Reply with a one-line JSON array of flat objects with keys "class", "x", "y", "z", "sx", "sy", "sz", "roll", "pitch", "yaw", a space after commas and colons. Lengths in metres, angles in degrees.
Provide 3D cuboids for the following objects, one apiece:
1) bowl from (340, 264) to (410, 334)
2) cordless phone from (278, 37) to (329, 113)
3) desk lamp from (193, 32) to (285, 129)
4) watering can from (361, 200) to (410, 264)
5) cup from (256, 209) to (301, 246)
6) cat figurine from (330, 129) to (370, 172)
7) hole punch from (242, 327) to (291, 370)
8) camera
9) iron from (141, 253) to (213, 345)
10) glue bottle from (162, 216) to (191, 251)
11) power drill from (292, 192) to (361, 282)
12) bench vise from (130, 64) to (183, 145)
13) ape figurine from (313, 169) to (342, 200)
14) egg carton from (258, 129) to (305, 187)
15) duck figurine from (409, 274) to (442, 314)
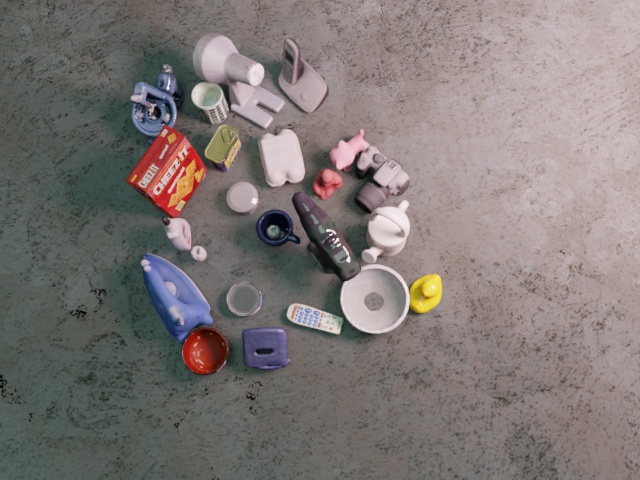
[{"class": "bowl", "x": 0.132, "y": 0.147, "z": 1.390, "sx": 0.167, "sy": 0.075, "sz": 0.167, "roll": -1, "pitch": 76, "yaw": 3}, {"class": "cordless phone", "x": -0.046, "y": -0.429, "z": 1.484, "sx": 0.147, "sy": 0.185, "sz": 0.094, "roll": 44, "pitch": 82, "yaw": 12}, {"class": "desk lamp", "x": -0.206, "y": -0.415, "z": 1.473, "sx": 0.203, "sy": 0.213, "sz": 0.118, "roll": 30, "pitch": 79, "yaw": 10}, {"class": "watering can", "x": 0.161, "y": -0.021, "z": 1.368, "sx": 0.101, "sy": 0.194, "sz": 0.173, "roll": 11, "pitch": 77, "yaw": 6}, {"class": "cup", "x": -0.096, "y": -0.015, "z": 1.430, "sx": 0.117, "sy": 0.095, "sz": 0.092, "roll": 29, "pitch": 79, "yaw": 9}, {"class": "cat figurine", "x": 0.071, "y": -0.230, "z": 1.464, "sx": 0.067, "sy": 0.118, "sz": 0.128, "roll": 40, "pitch": 81, "yaw": 12}, {"class": "hole punch", "x": -0.128, "y": 0.259, "z": 1.366, "sx": 0.108, "sy": 0.091, "sz": 0.101, "roll": -4, "pitch": 76, "yaw": 2}, {"class": "camera", "x": 0.137, "y": -0.148, "z": 1.449, "sx": 0.143, "sy": 0.101, "sz": 0.137, "roll": 39, "pitch": 81, "yaw": 11}, {"class": "iron", "x": -0.375, "y": 0.121, "z": 1.386, "sx": 0.119, "sy": 0.141, "sz": 0.258, "roll": -37, "pitch": 77, "yaw": -6}, {"class": "glue bottle", "x": -0.356, "y": -0.027, "z": 1.405, "sx": 0.037, "sy": 0.173, "sz": 0.078, "roll": -10, "pitch": 76, "yaw": 1}, {"class": "power drill", "x": 0.013, "y": 0.005, "z": 1.362, "sx": 0.075, "sy": 0.208, "sz": 0.229, "roll": -36, "pitch": 77, "yaw": -6}, {"class": "bench vise", "x": -0.434, "y": -0.367, "z": 1.469, "sx": 0.121, "sy": 0.220, "sz": 0.207, "roll": -7, "pitch": 76, "yaw": 1}, {"class": "ape figurine", "x": 0.018, "y": -0.152, "z": 1.460, "sx": 0.078, "sy": 0.092, "sz": 0.076, "roll": -5, "pitch": 76, "yaw": 2}, {"class": "egg carton", "x": -0.099, "y": -0.214, "z": 1.493, "sx": 0.107, "sy": 0.069, "sz": 0.150, "roll": -15, "pitch": 76, "yaw": -1}, {"class": "duck figurine", "x": 0.257, "y": 0.126, "z": 1.383, "sx": 0.077, "sy": 0.086, "sz": 0.105, "roll": 35, "pitch": 80, "yaw": 10}]
